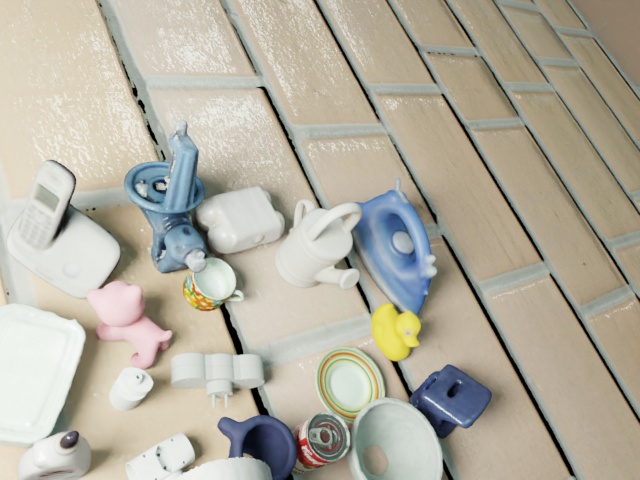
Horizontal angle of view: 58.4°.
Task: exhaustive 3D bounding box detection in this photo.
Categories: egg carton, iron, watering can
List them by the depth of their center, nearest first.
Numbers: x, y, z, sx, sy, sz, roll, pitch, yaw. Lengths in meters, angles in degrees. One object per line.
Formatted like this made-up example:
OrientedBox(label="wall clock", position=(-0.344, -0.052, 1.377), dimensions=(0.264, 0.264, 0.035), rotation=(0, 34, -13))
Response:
OrientedBox(label="watering can", position=(0.011, 0.003, 0.976), dimensions=(0.173, 0.193, 0.101), rotation=(47, 48, 4))
OrientedBox(label="egg carton", position=(-0.136, -0.033, 0.992), dimensions=(0.151, 0.069, 0.107), rotation=(-20, 72, -39))
OrientedBox(label="iron", position=(0.162, 0.013, 1.099), dimensions=(0.119, 0.141, 0.258), rotation=(-12, 67, -37))

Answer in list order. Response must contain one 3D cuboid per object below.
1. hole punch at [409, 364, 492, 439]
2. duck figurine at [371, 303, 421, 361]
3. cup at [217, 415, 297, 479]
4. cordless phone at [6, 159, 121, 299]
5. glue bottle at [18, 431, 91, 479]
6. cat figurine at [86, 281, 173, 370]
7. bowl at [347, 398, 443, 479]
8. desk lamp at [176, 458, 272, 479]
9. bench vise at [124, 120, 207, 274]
OrientedBox(label="hole punch", position=(0.228, 0.276, 1.000), dimensions=(0.101, 0.091, 0.109), rotation=(50, 48, 7))
OrientedBox(label="duck figurine", position=(0.144, 0.156, 1.030), dimensions=(0.078, 0.086, 0.104), rotation=(-5, 63, -34))
OrientedBox(label="cup", position=(-0.101, 0.289, 0.783), dimensions=(0.118, 0.094, 0.092), rotation=(36, 48, -6))
OrientedBox(label="cordless phone", position=(-0.338, -0.015, 0.776), dimensions=(0.148, 0.184, 0.094), rotation=(34, 48, -8))
OrientedBox(label="glue bottle", position=(-0.292, 0.241, 0.644), dimensions=(0.078, 0.173, 0.037), rotation=(1, 60, -31))
OrientedBox(label="cat figurine", position=(-0.259, 0.107, 0.790), dimensions=(0.128, 0.117, 0.067), rotation=(37, 48, -5))
OrientedBox(label="bowl", position=(0.105, 0.338, 0.893), dimensions=(0.168, 0.074, 0.167), rotation=(16, 53, -22))
OrientedBox(label="desk lamp", position=(-0.120, 0.368, 0.639), dimensions=(0.118, 0.213, 0.203), rotation=(9, 56, -27))
OrientedBox(label="bench vise", position=(-0.206, -0.063, 0.867), dimensions=(0.207, 0.219, 0.122), rotation=(48, 48, 5))
